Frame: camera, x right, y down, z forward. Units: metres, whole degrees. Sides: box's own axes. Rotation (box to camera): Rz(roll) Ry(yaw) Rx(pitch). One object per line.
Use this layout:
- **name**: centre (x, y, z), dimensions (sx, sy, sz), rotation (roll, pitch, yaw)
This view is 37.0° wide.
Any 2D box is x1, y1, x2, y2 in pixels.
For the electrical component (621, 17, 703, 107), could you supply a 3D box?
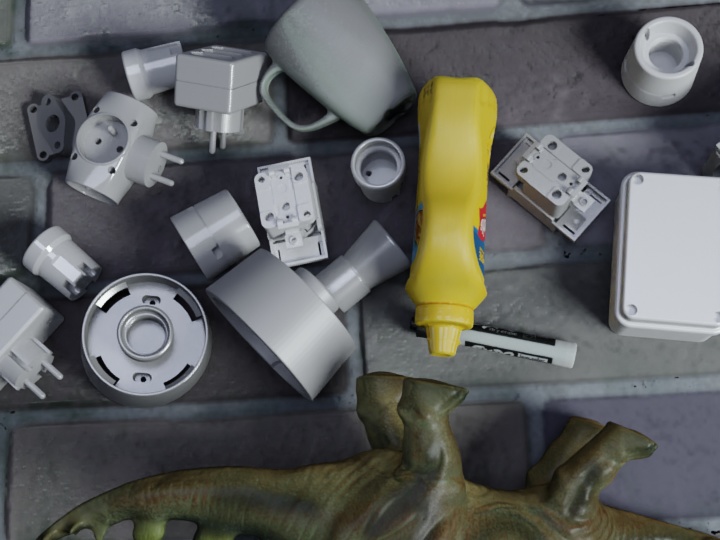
- **electrical component**: centre (0.227, -0.157, 0.805), dimensions (0.055, 0.047, 0.055), rotation (-1, 77, 5)

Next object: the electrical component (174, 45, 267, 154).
- **electrical component**: centre (-0.107, -0.128, 0.823), dimensions (0.047, 0.066, 0.076), rotation (12, 111, 15)

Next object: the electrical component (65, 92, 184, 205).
- **electrical component**: centre (-0.175, -0.088, 0.828), dimensions (0.079, 0.044, 0.077), rotation (20, 79, 10)

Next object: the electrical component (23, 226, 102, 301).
- **electrical component**: centre (-0.225, -0.004, 0.816), dimensions (0.046, 0.040, 0.040), rotation (39, 83, 6)

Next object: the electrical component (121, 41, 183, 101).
- **electrical component**: centre (-0.160, -0.158, 0.846), dimensions (0.046, 0.040, 0.040), rotation (-16, 76, -4)

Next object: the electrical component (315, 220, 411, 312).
- **electrical component**: centre (0.000, 0.000, 0.794), dimensions (0.065, 0.044, 0.044), rotation (-39, 76, 0)

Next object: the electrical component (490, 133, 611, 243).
- **electrical component**: centre (0.140, -0.064, 0.784), dimensions (0.081, 0.064, 0.042), rotation (40, 83, 13)

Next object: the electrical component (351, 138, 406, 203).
- **electrical component**: centre (0.015, -0.073, 0.806), dimensions (0.040, 0.046, 0.040), rotation (-1, 77, 5)

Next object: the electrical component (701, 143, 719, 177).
- **electrical component**: centre (0.328, -0.046, 0.762), dimensions (0.089, 0.061, 0.150), rotation (-35, 76, -3)

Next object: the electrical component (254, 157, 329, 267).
- **electrical component**: centre (-0.052, -0.046, 0.797), dimensions (0.042, 0.063, 0.081), rotation (-12, 76, 2)

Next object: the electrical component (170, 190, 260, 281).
- **electrical component**: centre (-0.107, -0.027, 0.803), dimensions (0.047, 0.055, 0.055), rotation (-32, 76, -6)

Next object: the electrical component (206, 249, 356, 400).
- **electrical component**: centre (-0.050, 0.033, 0.758), dimensions (0.060, 0.108, 0.108), rotation (-44, 77, -11)

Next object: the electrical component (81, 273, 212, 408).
- **electrical component**: centre (-0.159, 0.051, 0.797), dimensions (0.099, 0.064, 0.099), rotation (2, 77, -9)

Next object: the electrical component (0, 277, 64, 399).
- **electrical component**: centre (-0.255, 0.063, 0.799), dimensions (0.076, 0.047, 0.083), rotation (39, 82, 11)

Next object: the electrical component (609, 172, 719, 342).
- **electrical component**: centre (0.221, -0.009, 0.766), dimensions (0.078, 0.057, 0.113), rotation (5, 77, 6)
